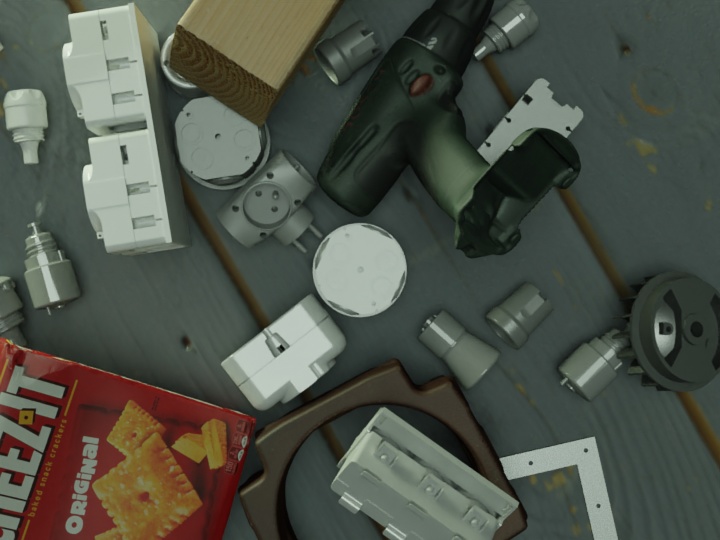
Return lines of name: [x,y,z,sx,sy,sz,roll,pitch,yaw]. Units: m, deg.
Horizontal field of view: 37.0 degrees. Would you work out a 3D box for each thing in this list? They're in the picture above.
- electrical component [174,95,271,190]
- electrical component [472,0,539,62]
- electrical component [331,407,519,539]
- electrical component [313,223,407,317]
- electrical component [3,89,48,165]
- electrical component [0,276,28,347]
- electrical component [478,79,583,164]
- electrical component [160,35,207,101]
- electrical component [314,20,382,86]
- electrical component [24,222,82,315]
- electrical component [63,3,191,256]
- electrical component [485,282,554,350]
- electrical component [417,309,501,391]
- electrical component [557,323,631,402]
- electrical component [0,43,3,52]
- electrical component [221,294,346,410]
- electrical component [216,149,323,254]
electrical component: [-0.116,-0.109,0.903,0.080,0.051,0.080,0,89,-1]
electrical component: [0.121,-0.201,0.916,0.061,0.035,0.035,-39,90,2]
electrical component: [0.044,0.169,0.804,0.121,0.063,0.078,35,130,1]
electrical component: [0.000,0.000,0.904,0.080,0.051,0.080,0,90,-1]
electrical component: [-0.281,-0.120,0.909,0.035,0.035,0.061,-6,92,-1]
electrical component: [-0.302,0.040,0.903,0.048,0.048,0.062,-29,97,-1]
electrical component: [0.137,-0.108,0.905,0.050,0.056,0.089,40,89,0]
electrical component: [-0.140,-0.173,0.905,0.055,0.047,0.055,0,90,-1]
electrical component: [-0.010,-0.185,0.912,0.046,0.040,0.040,-35,90,-6]
electrical component: [-0.263,-0.002,0.905,0.040,0.040,0.078,-17,90,-1]
electrical component: [-0.189,-0.108,0.875,0.060,0.105,0.186,-9,90,-1]
electrical component: [0.136,0.038,0.913,0.046,0.040,0.040,-44,90,-7]
electrical component: [0.081,0.065,0.911,0.065,0.044,0.044,42,89,4]
electrical component: [0.203,0.076,0.912,0.078,0.040,0.040,-43,90,-2]
electrical component: [-0.340,-0.167,0.901,0.083,0.047,0.075,-34,90,-1]
electrical component: [-0.060,0.072,0.901,0.095,0.054,0.059,-38,90,-1]
electrical component: [-0.066,-0.047,0.905,0.077,0.044,0.079,-43,108,10]
